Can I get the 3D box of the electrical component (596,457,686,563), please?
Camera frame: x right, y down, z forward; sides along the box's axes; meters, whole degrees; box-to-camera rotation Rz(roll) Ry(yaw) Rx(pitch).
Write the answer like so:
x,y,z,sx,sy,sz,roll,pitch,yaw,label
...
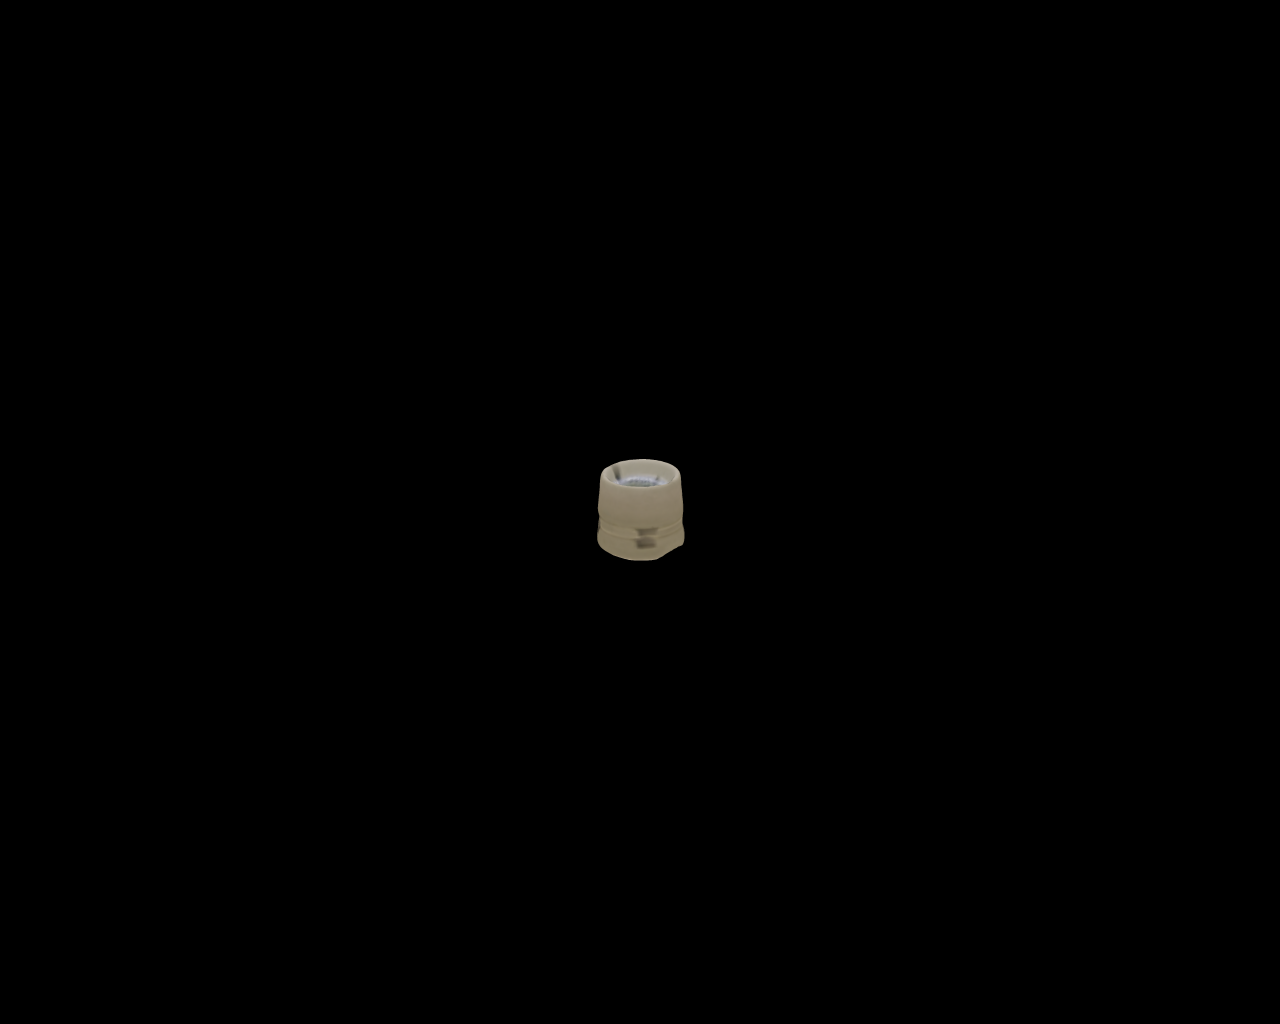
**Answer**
x,y,z,sx,sy,sz,roll,pitch,yaw,label
0.001,-0.003,0.650,0.055,0.047,0.055,0,24,0,electrical component
